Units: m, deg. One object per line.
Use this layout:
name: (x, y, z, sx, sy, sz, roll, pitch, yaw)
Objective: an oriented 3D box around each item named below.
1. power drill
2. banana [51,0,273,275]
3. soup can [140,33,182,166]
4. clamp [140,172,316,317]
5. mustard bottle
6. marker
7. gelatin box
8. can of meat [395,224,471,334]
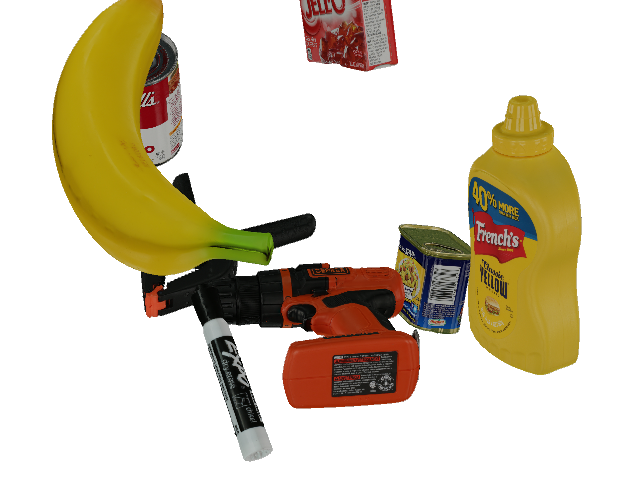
power drill: (-0.006, 0.070, 0.873, 0.184, 0.057, 0.188, -4, 21, -9)
banana: (-0.081, -0.047, 0.460, 0.069, 0.037, 0.198, -8, 45, -20)
soup can: (-0.151, -0.118, 0.893, 0.068, 0.068, 0.102, 0, -37, -4)
clamp: (-0.123, 0.003, 1.065, 0.165, 0.036, 0.209, 22, 40, 22)
mustard bottle: (0.141, -0.008, 0.745, 0.058, 0.192, 0.096, -16, 29, -21)
marker: (-0.058, 0.081, 0.679, 0.020, 0.121, 0.020, -18, -26, -9)
gelatin box: (0.016, -0.161, 0.751, 0.030, 0.073, 0.089, -17, 21, -25)
can of meat: (0.110, 0.038, 1.069, 0.057, 0.084, 0.102, 4, 15, -16)
